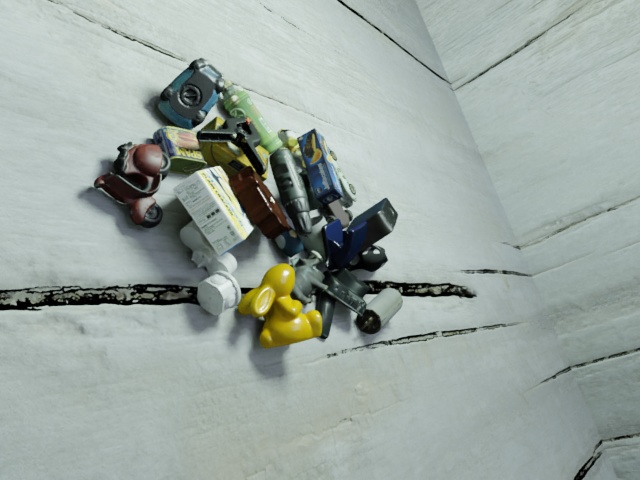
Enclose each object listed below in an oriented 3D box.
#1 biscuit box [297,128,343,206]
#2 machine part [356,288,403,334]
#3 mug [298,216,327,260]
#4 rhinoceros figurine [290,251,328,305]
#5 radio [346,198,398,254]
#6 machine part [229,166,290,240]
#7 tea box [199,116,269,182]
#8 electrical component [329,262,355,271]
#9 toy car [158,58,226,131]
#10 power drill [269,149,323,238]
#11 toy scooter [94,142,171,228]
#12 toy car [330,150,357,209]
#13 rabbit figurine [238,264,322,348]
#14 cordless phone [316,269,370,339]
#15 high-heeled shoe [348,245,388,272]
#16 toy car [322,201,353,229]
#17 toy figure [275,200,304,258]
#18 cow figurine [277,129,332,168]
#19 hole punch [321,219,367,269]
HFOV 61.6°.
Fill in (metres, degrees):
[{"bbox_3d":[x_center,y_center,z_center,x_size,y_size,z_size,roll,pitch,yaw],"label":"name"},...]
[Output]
[{"bbox_3d":[0.000,-0.191,1.406,0.059,0.063,0.203,33,35,-59],"label":"biscuit box"},{"bbox_3d":[0.169,0.197,1.504,0.079,0.079,0.243,61,33,-1],"label":"machine part"},{"bbox_3d":[-0.003,-0.004,1.425,0.107,0.081,0.109,66,25,-17],"label":"mug"},{"bbox_3d":[-0.044,0.097,1.301,0.112,0.073,0.190,48,36,-1],"label":"rhinoceros figurine"},{"bbox_3d":[0.153,-0.046,1.565,0.073,0.131,0.229,55,18,-7],"label":"radio"},{"bbox_3d":[-0.133,-0.083,1.219,0.179,0.056,0.179,58,4,-7],"label":"machine part"},{"bbox_3d":[-0.207,-0.206,1.296,0.169,0.068,0.098,35,41,-36],"label":"tea box"},{"bbox_3d":[0.046,0.024,1.488,0.075,0.048,0.119,2,65,-54],"label":"electrical component"},{"bbox_3d":[-0.295,-0.333,1.233,0.109,0.161,0.103,37,-4,-23],"label":"toy car"},{"bbox_3d":[-0.052,-0.114,1.383,0.232,0.086,0.207,68,21,5],"label":"power drill"},{"bbox_3d":[-0.360,-0.119,1.026,0.135,0.075,0.184,25,52,-41],"label":"toy scooter"},{"bbox_3d":[0.038,-0.184,1.607,0.201,0.073,0.056,61,29,-1],"label":"toy car"},{"bbox_3d":[-0.093,0.139,1.158,0.162,0.122,0.173,-4,89,-31],"label":"rabbit figurine"},{"bbox_3d":[0.050,0.179,1.374,0.146,0.089,0.184,38,51,-33],"label":"cordless phone"},{"bbox_3d":[0.174,0.039,1.563,0.249,0.145,0.086,-30,93,-55],"label":"high-heeled shoe"},{"bbox_3d":[0.019,-0.118,1.549,0.089,0.053,0.202,-27,83,-43],"label":"toy car"},{"bbox_3d":[-0.096,-0.031,1.322,0.154,0.064,0.058,58,22,1],"label":"toy figure"},{"bbox_3d":[-0.045,-0.260,1.540,0.167,0.068,0.098,21,29,-32],"label":"cow figurine"},{"bbox_3d":[0.069,0.008,1.384,0.142,0.092,0.115,-35,121,-63],"label":"hole punch"}]
